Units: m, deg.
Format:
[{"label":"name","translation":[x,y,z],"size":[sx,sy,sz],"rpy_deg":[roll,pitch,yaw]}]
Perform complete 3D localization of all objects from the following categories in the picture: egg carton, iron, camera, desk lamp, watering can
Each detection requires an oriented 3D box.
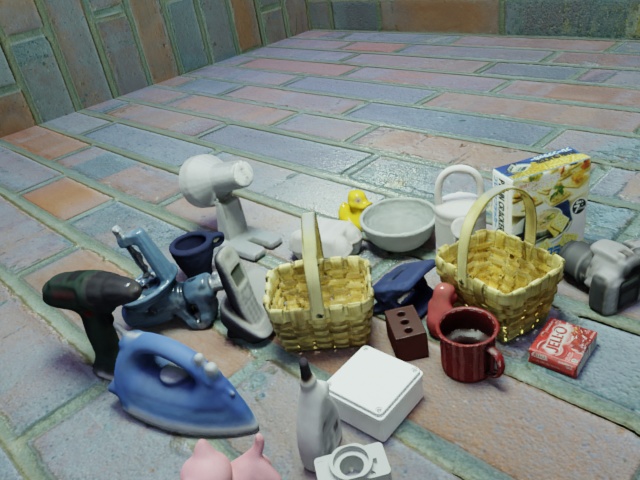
[{"label":"egg carton","translation":[0.011,0.004,1.212],"size":[0.149,0.069,0.107],"rpy_deg":[9,35,29]},{"label":"iron","translation":[-0.211,0.203,0.867],"size":[0.257,0.142,0.119],"rpy_deg":[8,35,28]},{"label":"camera","translation":[0.491,0.039,0.984],"size":[0.143,0.101,0.136],"rpy_deg":[-22,32,-20]},{"label":"desk lamp","translation":[-0.201,-0.085,1.282],"size":[0.202,0.214,0.118],"rpy_deg":[15,38,35]},{"label":"watering can","translation":[0.273,-0.050,1.105],"size":[0.101,0.194,0.172],"rpy_deg":[-13,30,-6]}]

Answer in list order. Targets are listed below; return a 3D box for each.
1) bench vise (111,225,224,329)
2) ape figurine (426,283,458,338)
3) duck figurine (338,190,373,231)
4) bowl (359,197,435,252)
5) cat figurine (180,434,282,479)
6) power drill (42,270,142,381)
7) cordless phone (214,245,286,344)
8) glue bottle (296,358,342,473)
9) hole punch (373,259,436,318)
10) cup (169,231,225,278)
[{"label":"bench vise","translation":[-0.283,0.059,1.054],"size":[0.207,0.220,0.121],"rpy_deg":[-14,30,-7]},{"label":"ape figurine","translation":[0.209,0.112,0.950],"size":[0.076,0.092,0.077],"rpy_deg":[-21,32,-19]},{"label":"duck figurine","translation":[0.084,-0.076,1.310],"size":[0.078,0.086,0.104],"rpy_deg":[-31,37,-32]},{"label":"bowl","translation":[0.168,-0.022,1.206],"size":[0.167,0.075,0.167],"rpy_deg":[-7,30,4]},{"label":"cat figurine","translation":[-0.118,0.291,0.715],"size":[0.128,0.118,0.067],"rpy_deg":[-25,34,-25]},{"label":"power drill","translation":[-0.357,0.136,0.956],"size":[0.228,0.209,0.076],"rpy_deg":[8,35,28]},{"label":"cordless phone","translation":[-0.126,0.075,1.016],"size":[0.094,0.185,0.148],"rpy_deg":[1,32,17]},{"label":"glue bottle","translation":[-0.007,0.220,0.748],"size":[0.037,0.173,0.078],"rpy_deg":[5,33,24]},{"label":"hole punch","translation":[0.149,0.080,1.022],"size":[0.100,0.091,0.109],"rpy_deg":[17,40,38]},{"label":"cup","translation":[-0.249,0.037,1.207],"size":[0.118,0.095,0.091],"rpy_deg":[-24,33,-22]}]
